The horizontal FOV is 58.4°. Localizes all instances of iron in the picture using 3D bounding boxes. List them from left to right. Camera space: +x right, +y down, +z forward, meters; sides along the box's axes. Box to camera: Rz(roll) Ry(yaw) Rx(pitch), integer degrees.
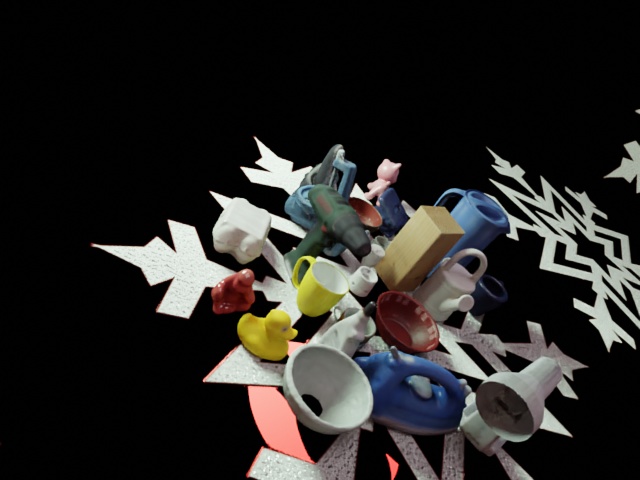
[{"bbox_3d":[0.191,0.275,1.060,0.259,0.141,0.118,23,35,-18],"label":"iron"}]

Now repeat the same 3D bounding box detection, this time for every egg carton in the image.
[{"bbox_3d":[-0.160,-0.022,1.183,0.107,0.069,0.150,28,34,-11],"label":"egg carton"}]

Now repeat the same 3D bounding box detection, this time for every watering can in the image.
[{"bbox_3d":[0.317,0.101,1.340,0.101,0.194,0.172,8,42,-35],"label":"watering can"}]

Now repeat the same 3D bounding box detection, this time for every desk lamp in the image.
[{"bbox_3d":[0.359,0.314,1.094,0.204,0.213,0.117,-14,57,-49],"label":"desk lamp"}]

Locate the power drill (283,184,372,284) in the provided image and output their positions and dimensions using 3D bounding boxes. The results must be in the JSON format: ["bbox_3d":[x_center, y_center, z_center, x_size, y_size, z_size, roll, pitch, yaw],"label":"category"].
[{"bbox_3d":[0.011,0.004,1.175,0.076,0.208,0.229,9,41,-34],"label":"power drill"}]

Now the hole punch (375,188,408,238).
[{"bbox_3d":[0.191,-0.075,1.542,0.101,0.091,0.109,39,33,6],"label":"hole punch"}]

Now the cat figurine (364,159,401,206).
[{"bbox_3d":[0.188,-0.173,1.636,0.067,0.117,0.128,30,34,-8],"label":"cat figurine"}]

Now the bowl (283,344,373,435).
[{"bbox_3d":[0.002,0.262,0.968,0.168,0.074,0.167,24,35,-17],"label":"bowl"}]

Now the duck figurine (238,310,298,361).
[{"bbox_3d":[-0.088,0.155,1.011,0.104,0.086,0.077,33,33,-3],"label":"duck figurine"}]

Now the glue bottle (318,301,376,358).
[{"bbox_3d":[0.053,0.170,1.038,0.037,0.173,0.078,15,38,-28],"label":"glue bottle"}]

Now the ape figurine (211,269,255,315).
[{"bbox_3d":[-0.149,0.088,1.035,0.078,0.092,0.076,29,34,-9],"label":"ape figurine"}]

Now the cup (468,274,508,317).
[{"bbox_3d":[0.422,0.146,1.468,0.091,0.095,0.118,48,35,18],"label":"cup"}]

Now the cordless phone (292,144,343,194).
[{"bbox_3d":[0.023,-0.165,1.418,0.094,0.185,0.148,36,33,1],"label":"cordless phone"}]

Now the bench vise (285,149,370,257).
[{"bbox_3d":[0.045,-0.087,1.308,0.207,0.219,0.121,31,33,-6],"label":"bench vise"}]
